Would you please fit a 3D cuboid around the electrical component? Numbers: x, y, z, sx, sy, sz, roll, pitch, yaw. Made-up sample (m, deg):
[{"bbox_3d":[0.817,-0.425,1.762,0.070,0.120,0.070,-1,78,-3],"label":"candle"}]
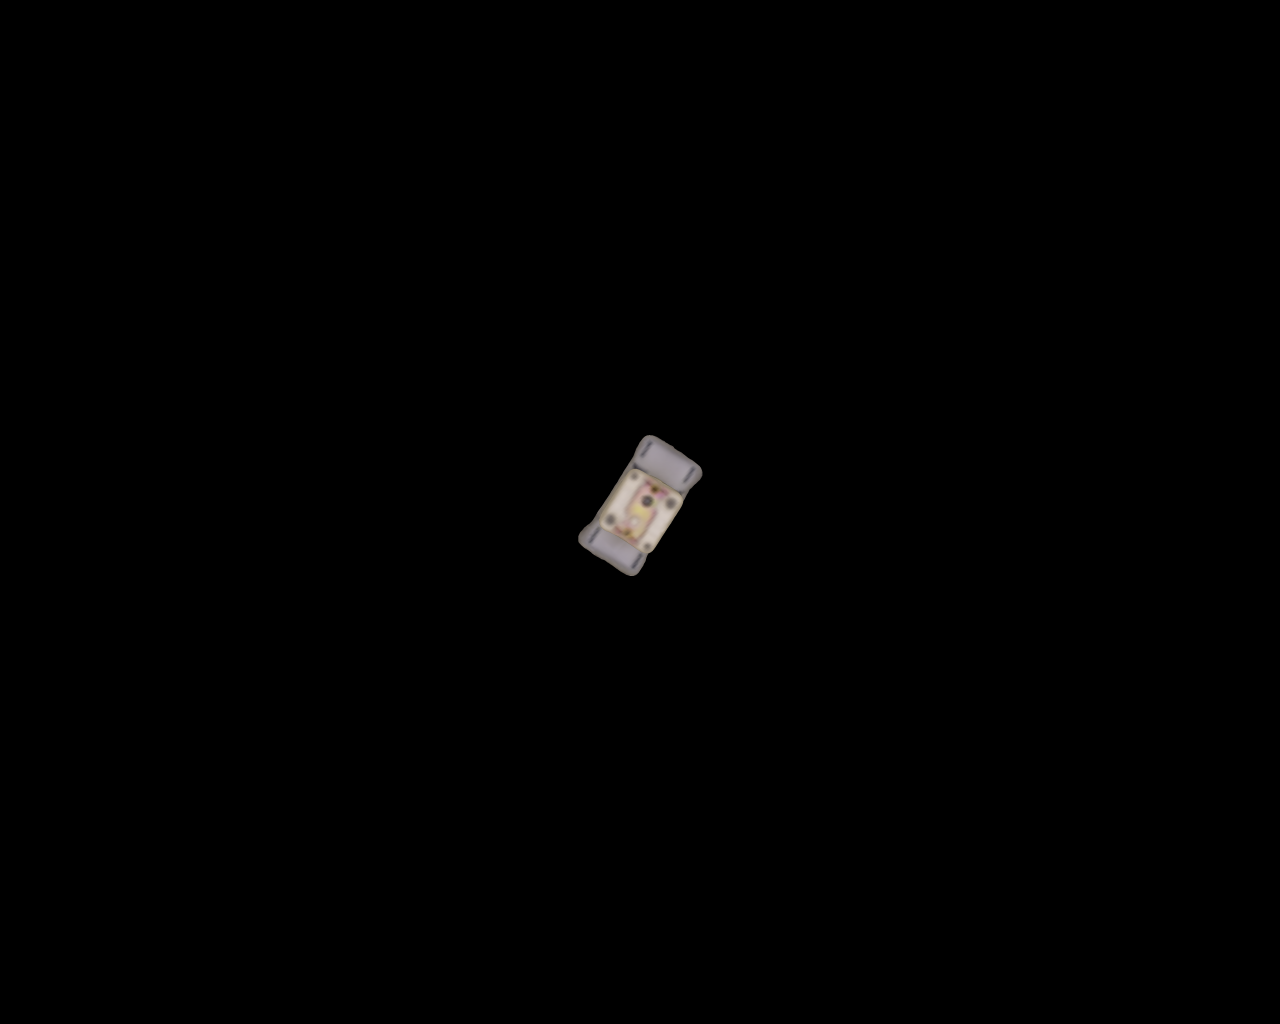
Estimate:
[{"bbox_3d":[0.001,-0.003,0.650,0.042,0.081,0.064,32,4,-2],"label":"electrical component"}]
